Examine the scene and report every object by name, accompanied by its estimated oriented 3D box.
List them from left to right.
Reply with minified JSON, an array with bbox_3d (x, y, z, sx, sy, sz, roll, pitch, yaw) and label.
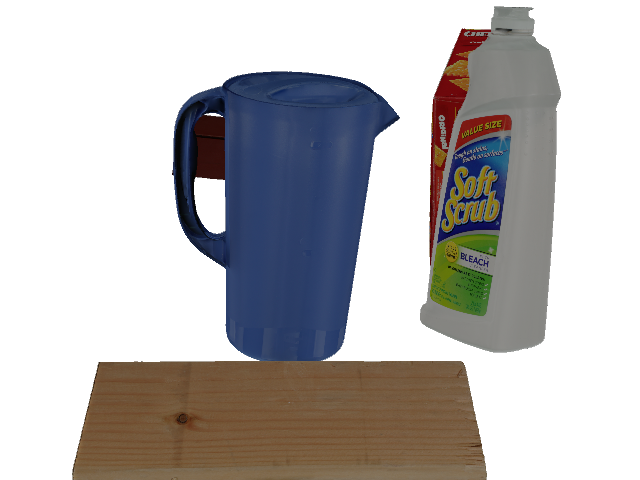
[{"bbox_3d":[-0.118,-0.101,1.154,0.078,0.051,0.053,5,31,-5],"label":"foam brick"},{"bbox_3d":[-0.034,-0.021,0.925,0.149,0.243,0.144,19,24,34],"label":"pitcher"},{"bbox_3d":[-0.021,0.126,0.587,0.206,0.090,0.091,0,34,-1],"label":"wood block"},{"bbox_3d":[0.150,-0.090,0.992,0.072,0.164,0.213,4,27,13],"label":"cracker box"},{"bbox_3d":[0.131,-0.048,0.806,0.067,0.251,0.103,-8,16,-34],"label":"bleach bottle"}]
